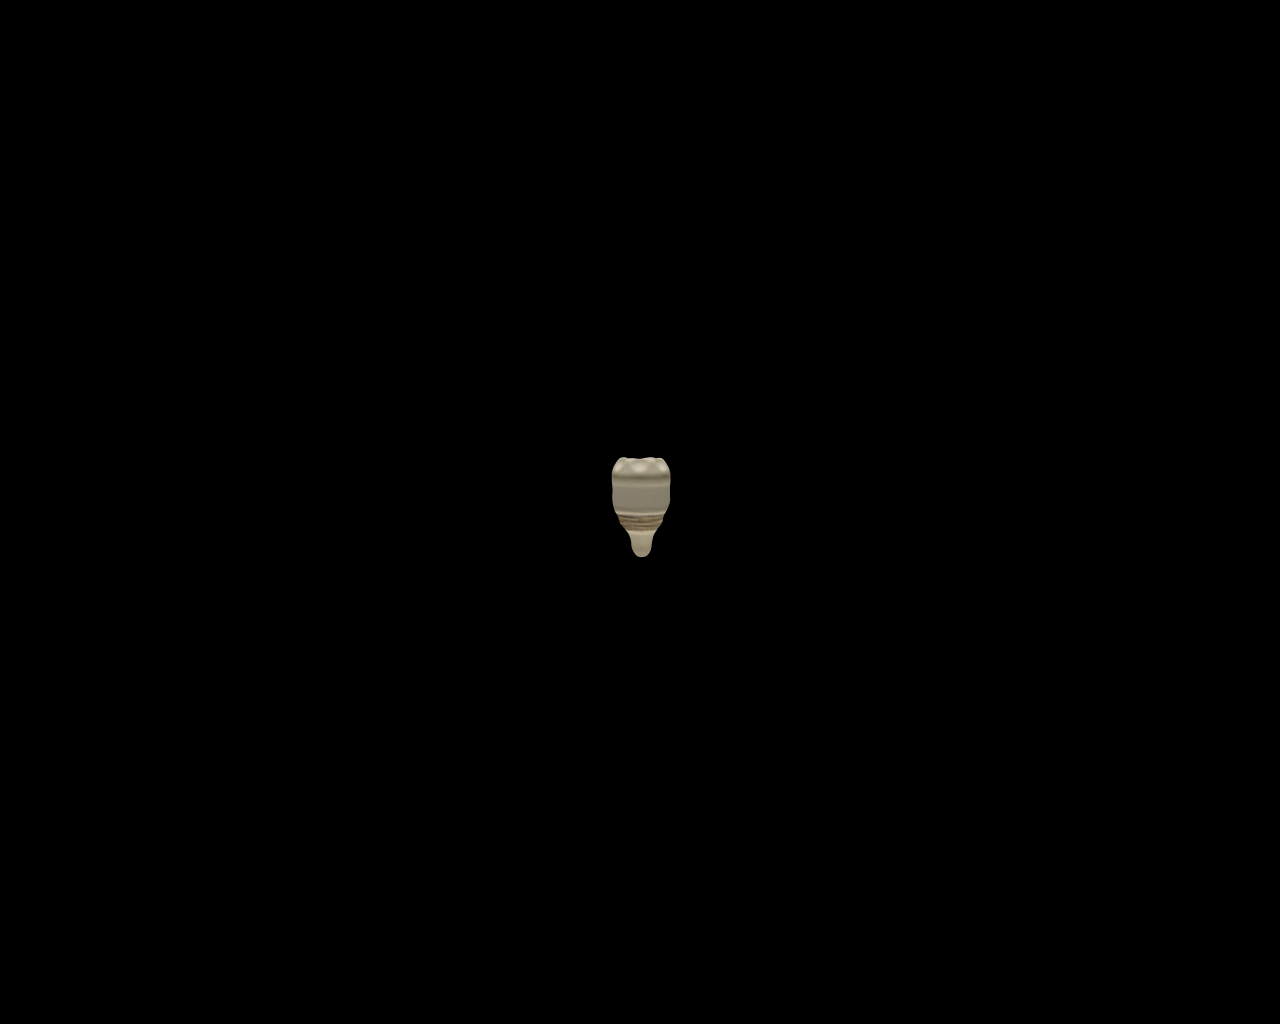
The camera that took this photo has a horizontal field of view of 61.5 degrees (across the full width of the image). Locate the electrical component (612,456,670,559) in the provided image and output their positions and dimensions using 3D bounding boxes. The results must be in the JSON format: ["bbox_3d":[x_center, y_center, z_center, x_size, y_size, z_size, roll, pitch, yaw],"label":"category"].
[{"bbox_3d":[0.001,-0.003,0.650,0.035,0.061,0.035,0,6,0],"label":"electrical component"}]
